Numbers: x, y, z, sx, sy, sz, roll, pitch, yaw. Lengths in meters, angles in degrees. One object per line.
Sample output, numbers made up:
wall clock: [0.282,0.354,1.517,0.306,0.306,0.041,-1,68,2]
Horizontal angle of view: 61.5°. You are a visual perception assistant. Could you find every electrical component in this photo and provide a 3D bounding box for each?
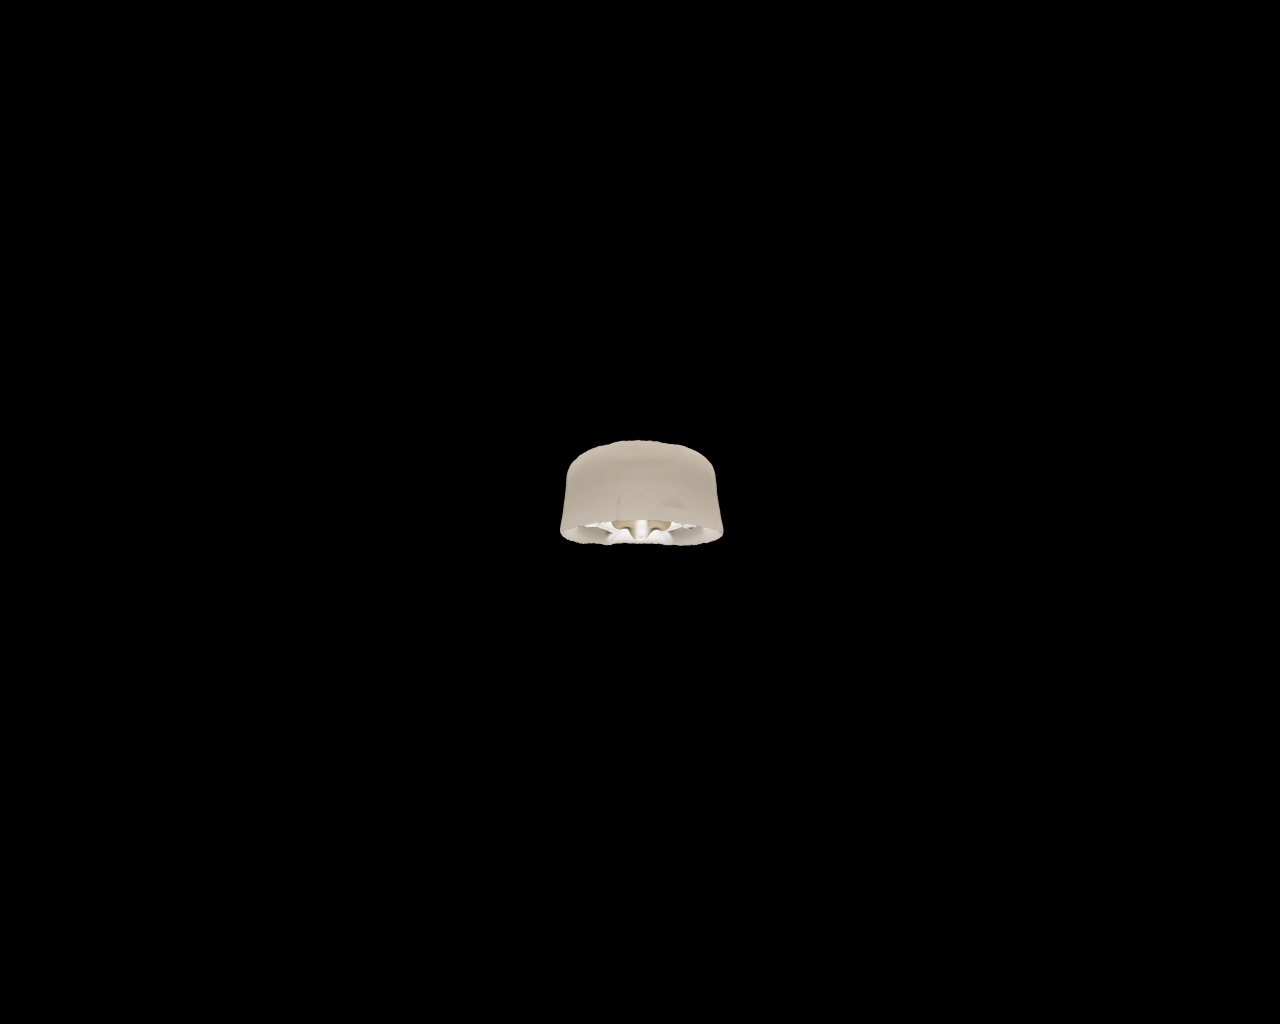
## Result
electrical component: [0.001,-0.003,0.650,0.099,0.064,0.099,0,-23,0]
